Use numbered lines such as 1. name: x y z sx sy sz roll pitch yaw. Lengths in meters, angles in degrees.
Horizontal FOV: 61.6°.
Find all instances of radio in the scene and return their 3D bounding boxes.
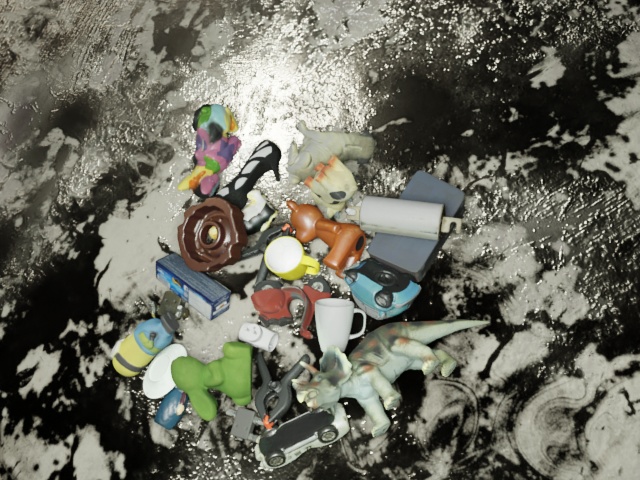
1. radio: 0.217 -0.029 1.188 0.131 0.073 0.229 28 78 24

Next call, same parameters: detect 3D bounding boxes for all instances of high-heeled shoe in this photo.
1. high-heeled shoe: -0.208 -0.162 1.367 0.249 0.086 0.145 -24 59 -1

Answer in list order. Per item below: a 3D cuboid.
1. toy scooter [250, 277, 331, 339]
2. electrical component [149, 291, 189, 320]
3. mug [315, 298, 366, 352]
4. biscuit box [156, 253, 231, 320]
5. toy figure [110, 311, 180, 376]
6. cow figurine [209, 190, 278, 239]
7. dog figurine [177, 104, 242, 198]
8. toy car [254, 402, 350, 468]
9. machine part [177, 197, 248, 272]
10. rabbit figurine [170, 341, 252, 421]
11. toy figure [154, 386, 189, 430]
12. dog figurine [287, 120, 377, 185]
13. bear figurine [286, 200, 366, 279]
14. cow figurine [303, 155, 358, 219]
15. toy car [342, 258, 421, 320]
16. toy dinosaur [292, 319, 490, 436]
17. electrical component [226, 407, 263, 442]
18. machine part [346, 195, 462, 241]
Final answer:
1. toy scooter: -0.065 0.154 1.185 0.184 0.075 0.135 -5 66 9
2. electrical component: -0.355 0.160 1.280 0.102 0.045 0.078 12 72 21
3. mug: 0.041 0.183 1.134 0.110 0.081 0.107 3 97 -7
4. biscuit box: -0.303 0.106 1.269 0.203 0.059 0.063 31 41 26
5. toy figure: -0.399 0.238 1.221 0.180 0.082 0.089 -34 65 12
6. cow figurine: -0.186 -0.038 1.312 0.167 0.068 0.098 -38 68 -2
7. dog figurine: -0.288 -0.214 1.364 0.109 0.191 0.219 10 54 13
8. toy car: -0.038 0.389 1.074 0.202 0.056 0.074 -27 40 4
9. machine part: -0.251 -0.010 1.257 0.180 0.056 0.179 -4 79 24
10. rabbit figurine: -0.230 0.292 1.142 0.170 0.121 0.159 1 86 -4
11. toy figure: -0.308 0.335 1.181 0.064 0.057 0.154 20 68 16
12. dog figurine: 0.030 -0.194 1.296 0.191 0.121 0.172 14 83 13
13. bear figurine: -0.001 -0.007 1.214 0.196 0.120 0.132 20 77 25
14. cow figurine: 0.031 -0.115 1.224 0.127 0.195 0.085 42 77 -10
15. toy car: 0.122 0.113 1.130 0.162 0.102 0.109 26 36 29
16. toy dinosaur: 0.130 0.233 1.062 0.405 0.131 0.192 -31 51 -24
17. electrical component: -0.161 0.389 1.133 0.094 0.021 0.063 11 70 20
18. machine part: 0.172 -0.047 1.123 0.243 0.079 0.079 7 69 20
